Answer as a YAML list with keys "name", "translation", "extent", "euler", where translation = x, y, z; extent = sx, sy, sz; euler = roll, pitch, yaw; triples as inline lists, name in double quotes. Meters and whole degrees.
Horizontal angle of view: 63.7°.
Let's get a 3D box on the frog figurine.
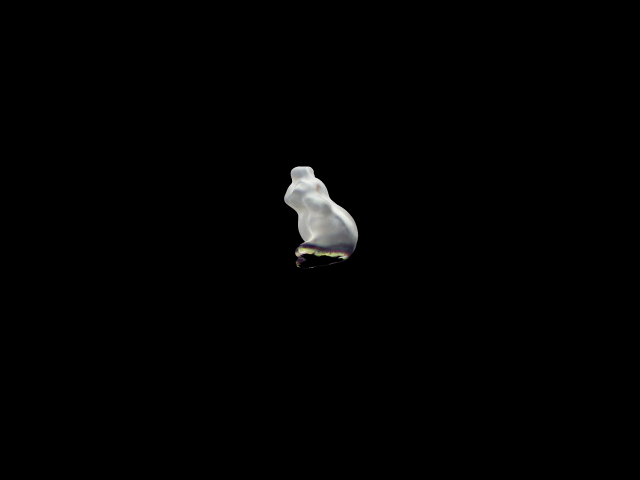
- name: "frog figurine"
  translation: [0.003, -0.043, 0.850]
  extent: [0.122, 0.162, 0.136]
  euler: [-5, -18, 16]
